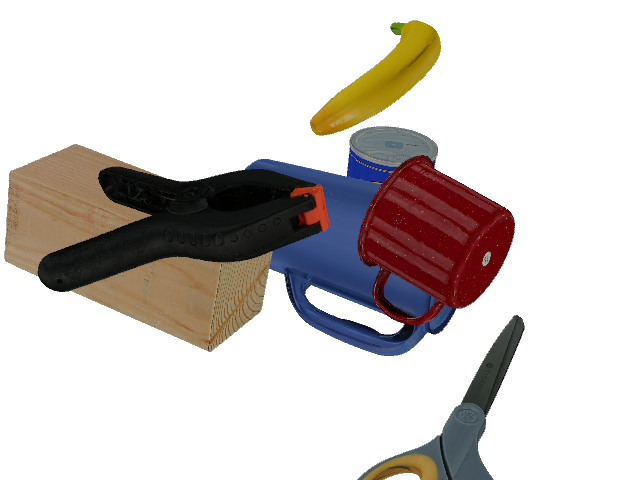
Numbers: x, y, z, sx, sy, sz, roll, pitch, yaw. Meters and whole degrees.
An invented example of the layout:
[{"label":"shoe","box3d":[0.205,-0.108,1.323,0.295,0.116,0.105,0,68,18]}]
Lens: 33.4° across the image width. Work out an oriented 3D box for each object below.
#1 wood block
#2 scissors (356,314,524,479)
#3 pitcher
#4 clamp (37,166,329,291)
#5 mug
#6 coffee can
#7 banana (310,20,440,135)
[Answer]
[{"label":"wood block","box3d":[-0.152,0.002,0.891,0.206,0.090,0.090,21,28,19]},{"label":"scissors","box3d":[0.089,0.110,0.564,0.096,0.016,0.201,27,46,32]},{"label":"pitcher","box3d":[0.025,0.006,1.075,0.243,0.145,0.149,17,23,21]},{"label":"clamp","box3d":[-0.084,-0.008,0.643,0.172,0.039,0.120,-1,40,23]},{"label":"mug","box3d":[0.081,0.007,0.778,0.082,0.117,0.093,32,7,27]},{"label":"coffee can","box3d":[0.078,-0.051,1.262,0.103,0.140,0.103,4,28,-3]},{"label":"banana","box3d":[0.061,-0.147,0.937,0.070,0.037,0.197,-16,24,39]}]
